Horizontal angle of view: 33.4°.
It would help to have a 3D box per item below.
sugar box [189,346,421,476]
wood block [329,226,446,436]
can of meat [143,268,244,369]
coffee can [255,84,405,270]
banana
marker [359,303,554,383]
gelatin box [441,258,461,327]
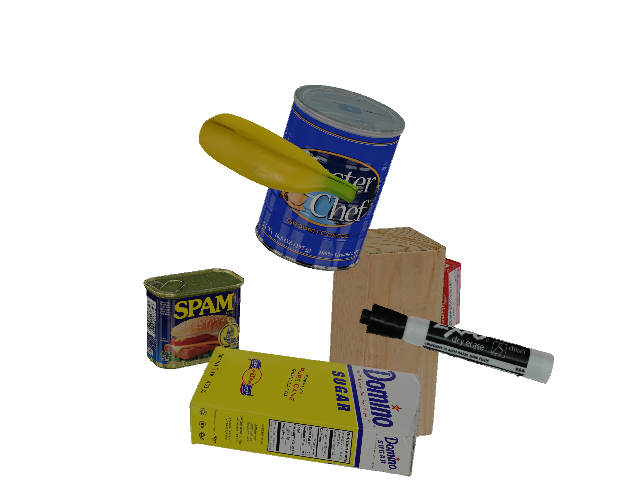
[{"bbox_3d":[-0.009,0.134,0.856,0.176,0.048,0.093,5,25,7],"label":"sugar box"},{"bbox_3d":[0.068,0.098,1.128,0.090,0.206,0.091,-4,16,-21],"label":"wood block"},{"bbox_3d":[-0.132,0.081,1.114,0.101,0.084,0.058,-8,20,-32],"label":"can of meat"},{"bbox_3d":[0.007,-0.058,0.974,0.102,0.140,0.103,15,24,-7],"label":"coffee can"},{"bbox_3d":[-0.051,-0.063,0.778,0.069,0.037,0.198,37,-3,-35],"label":"banana"},{"bbox_3d":[0.083,0.063,0.661,0.121,0.020,0.020,16,1,4],"label":"marker"},{"bbox_3d":[0.140,0.061,1.353,0.073,0.089,0.030,21,35,38],"label":"gelatin box"}]
